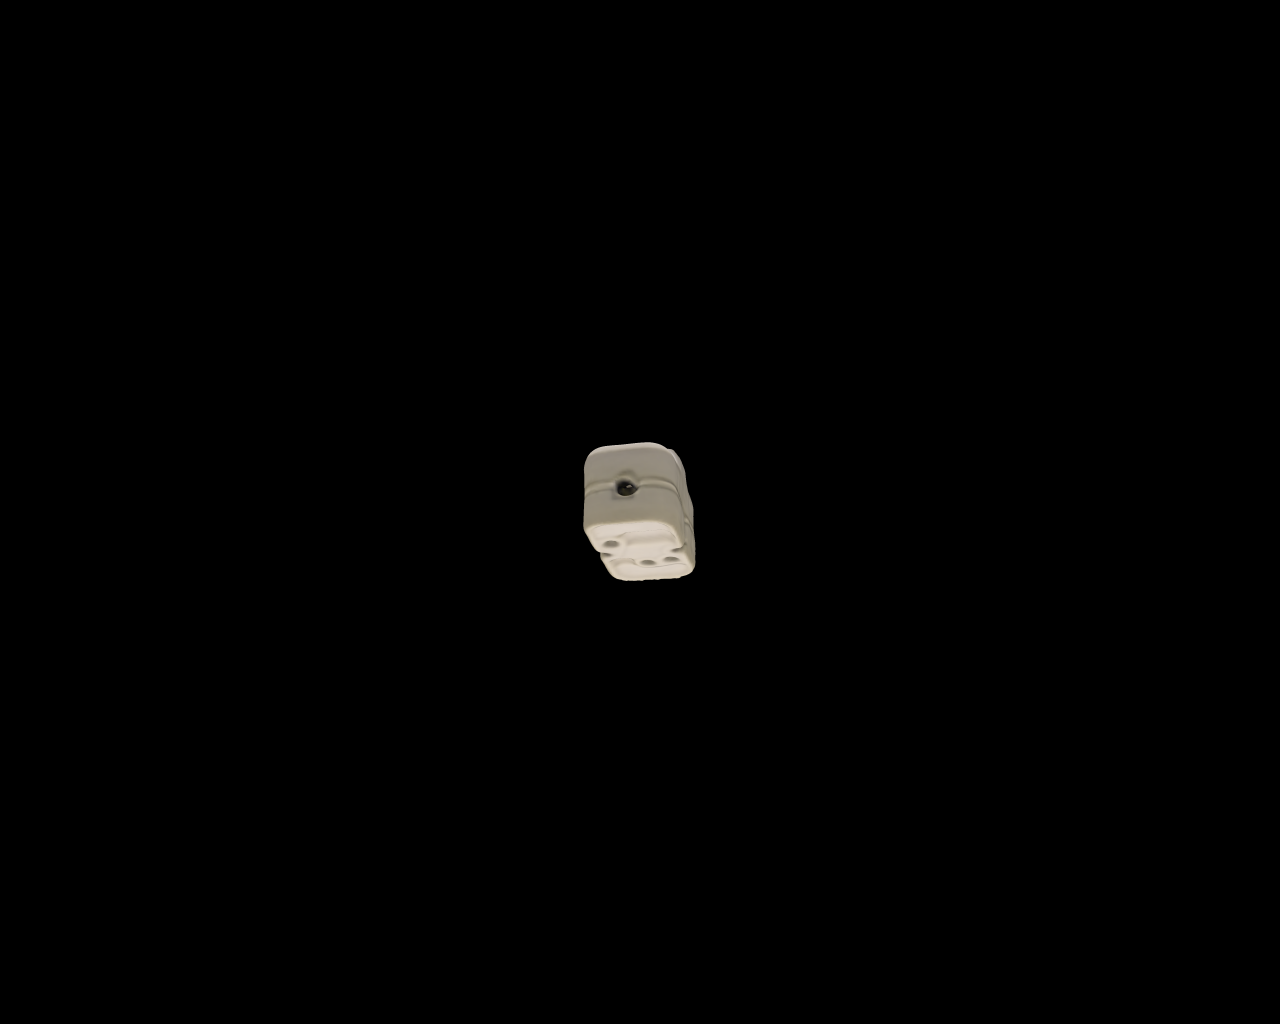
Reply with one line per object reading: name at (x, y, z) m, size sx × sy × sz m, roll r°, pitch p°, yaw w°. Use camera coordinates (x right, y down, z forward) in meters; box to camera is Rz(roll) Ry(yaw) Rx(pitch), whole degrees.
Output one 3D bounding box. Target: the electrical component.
electrical component at (0.001, -0.003, 0.650) m, size 0.054 × 0.059 × 0.095 m, roll -5°, pitch -24°, yaw 10°
